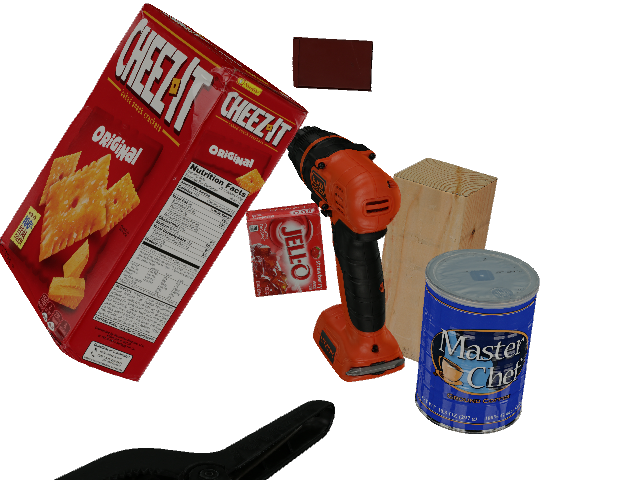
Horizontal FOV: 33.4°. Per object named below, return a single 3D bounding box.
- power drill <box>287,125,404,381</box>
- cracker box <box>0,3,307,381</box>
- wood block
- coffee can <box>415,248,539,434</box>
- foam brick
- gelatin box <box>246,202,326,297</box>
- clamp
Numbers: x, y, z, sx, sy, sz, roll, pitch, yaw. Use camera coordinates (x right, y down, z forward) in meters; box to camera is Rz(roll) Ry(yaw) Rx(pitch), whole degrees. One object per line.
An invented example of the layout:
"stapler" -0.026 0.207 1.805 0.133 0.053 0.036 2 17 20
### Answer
"power drill" 0.018 0.007 0.881 0.057 0.188 0.184 -12 22 -13
"cracker box" -0.125 -0.039 0.729 0.072 0.214 0.164 27 10 -39
"wood block" 0.126 0.024 1.199 0.090 0.206 0.090 19 25 26
"coffee can" 0.143 0.092 0.990 0.103 0.140 0.103 1 26 -1
"foam brick" 0.012 -0.180 1.092 0.078 0.051 0.053 2 11 -7
"gelatin box" -0.034 0.010 1.065 0.073 0.089 0.030 -6 28 -3
"clamp" -0.058 0.136 0.578 0.209 0.036 0.165 0 19 -14
